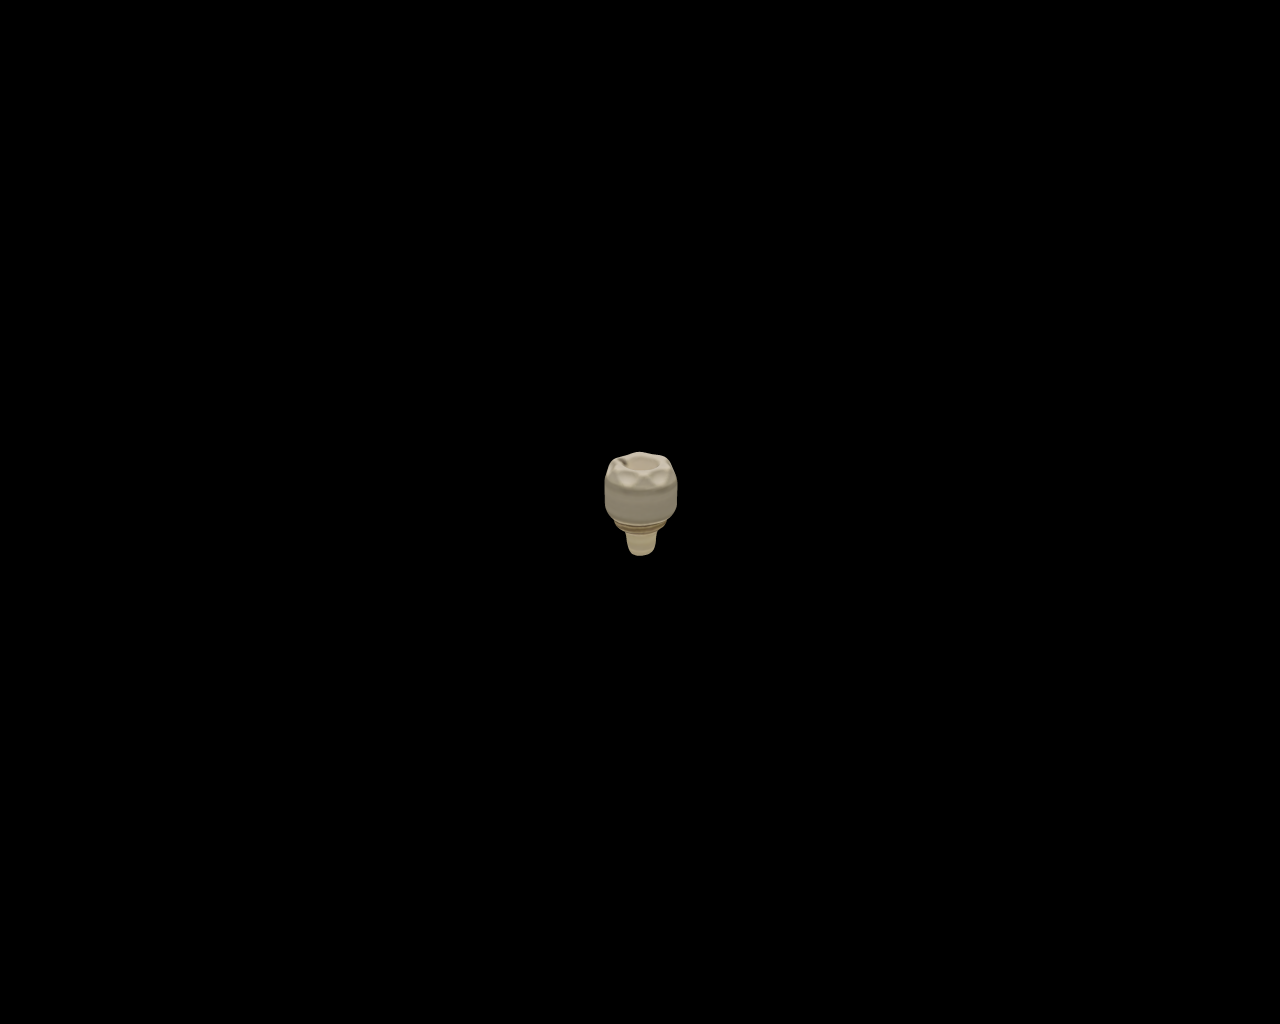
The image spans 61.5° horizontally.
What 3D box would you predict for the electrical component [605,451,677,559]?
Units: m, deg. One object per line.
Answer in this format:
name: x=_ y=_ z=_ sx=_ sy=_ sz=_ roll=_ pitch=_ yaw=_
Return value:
electrical component: x=0.001 y=-0.003 z=0.650 sx=0.043 sy=0.062 sz=0.043 roll=0 pitch=25 yaw=0
